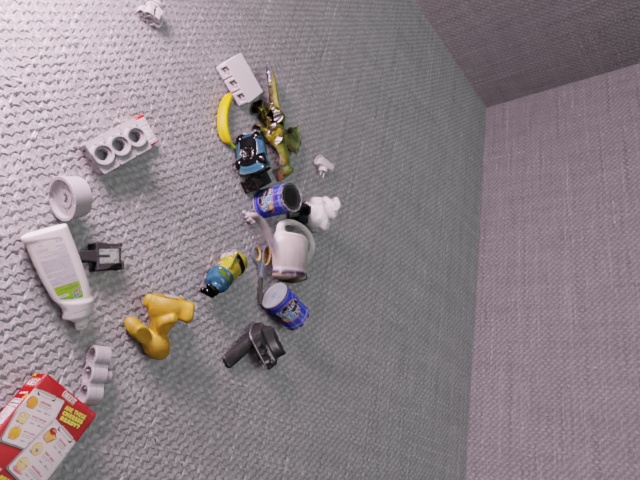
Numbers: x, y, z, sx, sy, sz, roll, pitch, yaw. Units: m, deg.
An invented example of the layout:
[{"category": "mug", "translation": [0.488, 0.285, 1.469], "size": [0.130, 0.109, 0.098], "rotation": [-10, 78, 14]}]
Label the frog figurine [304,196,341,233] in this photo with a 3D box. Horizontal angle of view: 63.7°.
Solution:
[{"category": "frog figurine", "translation": [0.006, -0.097, 1.933], "size": [0.124, 0.158, 0.137], "rotation": [-19, 97, -50]}]

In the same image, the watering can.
[{"category": "watering can", "translation": [-0.127, 0.032, 1.776], "size": [0.345, 0.103, 0.227], "rotation": [18, 70, -52]}]

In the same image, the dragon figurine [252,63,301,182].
[{"category": "dragon figurine", "translation": [-0.141, -0.421, 1.907], "size": [0.240, 0.122, 0.415], "rotation": [30, 59, -63]}]
